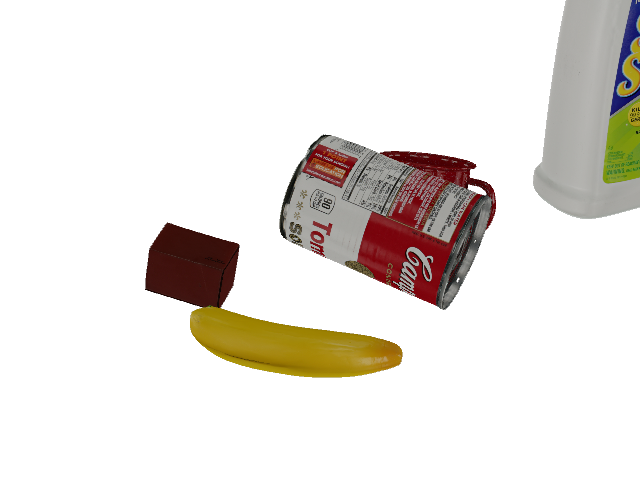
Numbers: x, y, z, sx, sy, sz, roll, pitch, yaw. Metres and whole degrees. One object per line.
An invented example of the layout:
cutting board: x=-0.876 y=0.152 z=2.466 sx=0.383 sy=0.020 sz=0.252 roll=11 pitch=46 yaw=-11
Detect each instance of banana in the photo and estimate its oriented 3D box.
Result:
banana: x=-0.035 y=0.076 z=0.833 sx=0.198 sy=0.037 sz=0.069 roll=11 pitch=27 yaw=33

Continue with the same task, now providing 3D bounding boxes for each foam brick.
foam brick: x=-0.125 y=0.026 z=1.041 sx=0.078 sy=0.051 sz=0.053 roll=17 pitch=34 yaw=7

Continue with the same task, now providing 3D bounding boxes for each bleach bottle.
bleach bottle: x=0.189 y=-0.143 z=0.656 sx=0.102 sy=0.251 sz=0.068 roll=-15 pitch=32 yaw=-19

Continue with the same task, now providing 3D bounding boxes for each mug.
mug: x=0.108 y=-0.036 z=1.013 sx=0.117 sy=0.081 sz=0.093 roll=10 pitch=12 yaw=17

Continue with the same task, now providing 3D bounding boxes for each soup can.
soup can: x=0.037 y=-0.012 z=0.602 sx=0.102 sy=0.068 sz=0.068 roll=23 pitch=6 yaw=15
